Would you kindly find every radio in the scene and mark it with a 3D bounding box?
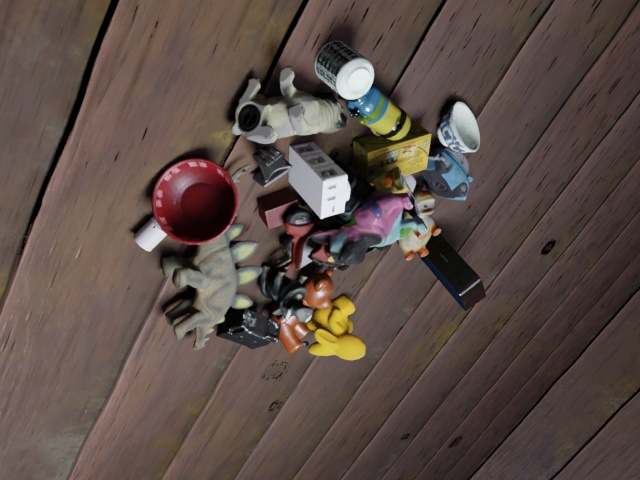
[{"bbox_3d":[0.346,0.075,1.446,0.073,0.230,0.131,-35,141,2],"label":"radio"}]

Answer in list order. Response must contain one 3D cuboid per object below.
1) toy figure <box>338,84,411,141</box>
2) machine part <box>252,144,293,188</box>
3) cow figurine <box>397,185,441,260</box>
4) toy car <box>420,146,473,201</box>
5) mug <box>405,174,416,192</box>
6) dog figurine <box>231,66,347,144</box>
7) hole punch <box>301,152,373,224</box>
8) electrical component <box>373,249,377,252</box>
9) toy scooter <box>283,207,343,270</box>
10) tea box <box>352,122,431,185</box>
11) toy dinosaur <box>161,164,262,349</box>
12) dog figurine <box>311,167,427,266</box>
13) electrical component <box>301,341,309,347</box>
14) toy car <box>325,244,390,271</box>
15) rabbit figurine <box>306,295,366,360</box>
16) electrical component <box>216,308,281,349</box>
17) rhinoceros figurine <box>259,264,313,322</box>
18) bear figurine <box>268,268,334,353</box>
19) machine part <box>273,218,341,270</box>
[{"bbox_3d":[0.115,-0.263,1.102,0.082,0.089,0.180,-46,141,15],"label":"toy figure"},{"bbox_3d":[-0.097,-0.145,1.063,0.084,0.039,0.139,-27,167,-6],"label":"machine part"},{"bbox_3d":[0.244,-0.052,1.364,0.085,0.127,0.194,-17,147,-21],"label":"cow figurine"},{"bbox_3d":[0.309,-0.175,1.314,0.161,0.109,0.103,48,68,-37],"label":"toy car"},{"bbox_3d":[0.171,-0.122,1.276,0.107,0.081,0.109,-51,133,-4],"label":"mug"},{"bbox_3d":[-0.055,-0.228,1.025,0.172,0.121,0.190,-9,172,25],"label":"dog figurine"},{"bbox_3d":[0.042,-0.104,1.167,0.092,0.116,0.142,17,112,-47],"label":"hole punch"},{"bbox_3d":[0.143,-0.010,1.373,0.102,0.045,0.078,-40,166,5],"label":"electrical component"},{"bbox_3d":[-0.009,0.015,1.167,0.184,0.075,0.135,20,98,-26],"label":"toy scooter"},{"bbox_3d":[0.160,-0.192,1.209,0.170,0.068,0.098,-19,135,-22],"label":"tea box"},{"bbox_3d":[-0.228,0.061,1.140,0.198,0.105,0.470,-14,132,-34],"label":"toy dinosaur"},{"bbox_3d":[0.093,-0.038,1.105,0.219,0.192,0.108,-24,129,13],"label":"dog figurine"},{"bbox_3d":[-0.079,0.266,1.436,0.094,0.063,0.021,6,121,-37],"label":"electrical component"},{"bbox_3d":[0.089,0.012,1.313,0.202,0.056,0.073,-28,132,22],"label":"toy car"},{"bbox_3d":[0.048,0.248,1.430,0.162,0.173,0.121,-10,134,-34],"label":"rabbit figurine"},{"bbox_3d":[-0.177,0.214,1.283,0.114,0.058,0.134,30,144,-32],"label":"electrical component"},{"bbox_3d":[-0.081,0.124,1.228,0.073,0.191,0.112,14,98,-37],"label":"rhinoceros figurine"},{"bbox_3d":[-0.027,0.167,1.331,0.196,0.120,0.132,-34,97,16],"label":"bear figurine"},{"bbox_3d":[-0.003,-0.004,1.251,0.243,0.079,0.079,-31,137,-10],"label":"machine part"}]
